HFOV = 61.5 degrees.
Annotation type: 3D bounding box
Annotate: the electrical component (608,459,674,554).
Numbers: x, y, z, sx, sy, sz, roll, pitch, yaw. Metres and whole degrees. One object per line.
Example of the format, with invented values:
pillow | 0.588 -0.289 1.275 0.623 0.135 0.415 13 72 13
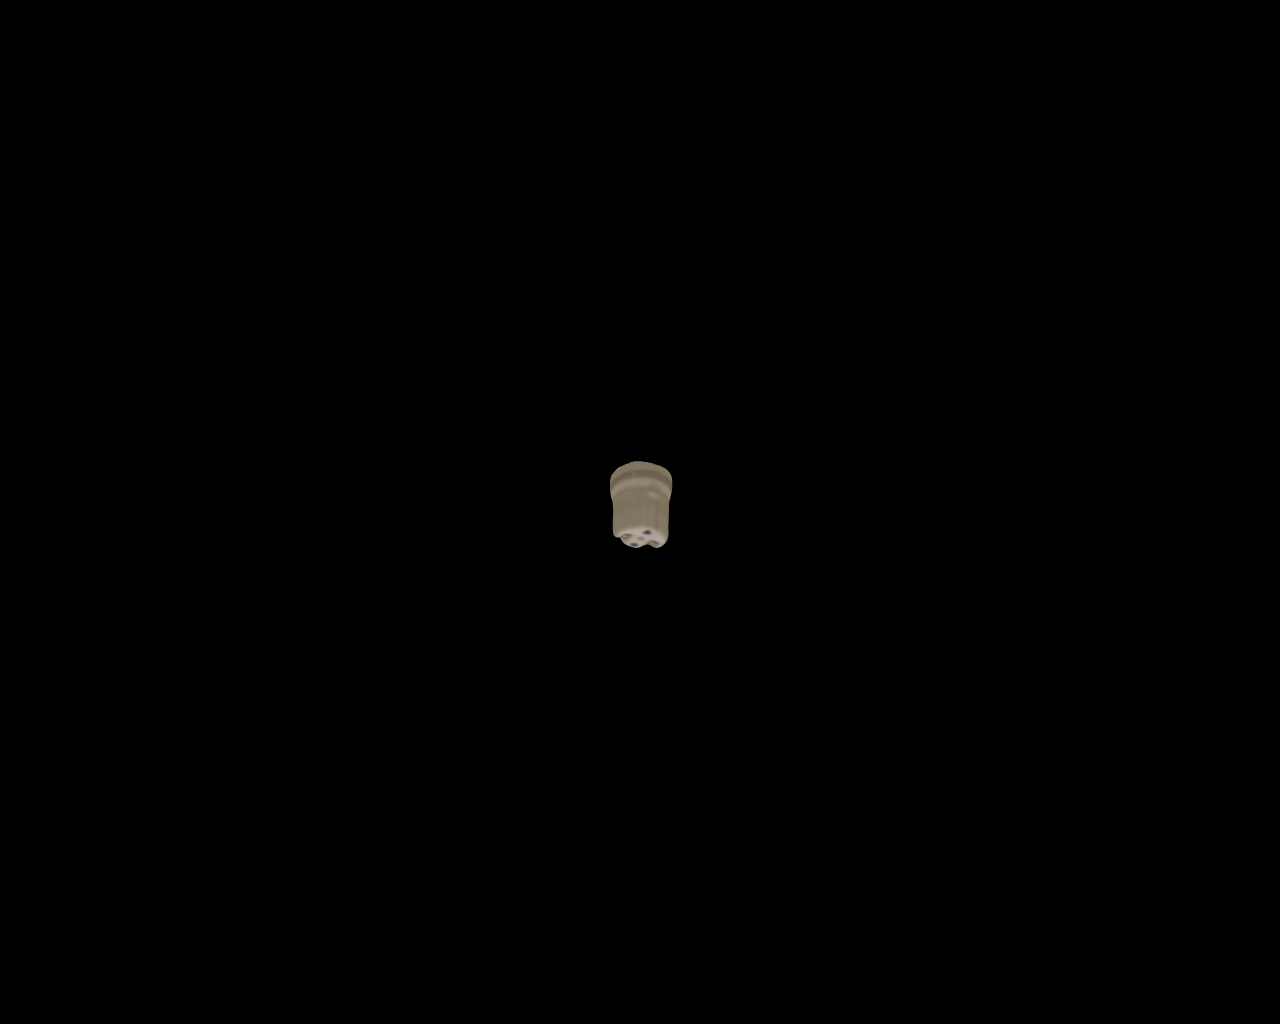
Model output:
electrical component | 0.001 -0.003 0.650 0.040 0.046 0.040 0 -32 0
